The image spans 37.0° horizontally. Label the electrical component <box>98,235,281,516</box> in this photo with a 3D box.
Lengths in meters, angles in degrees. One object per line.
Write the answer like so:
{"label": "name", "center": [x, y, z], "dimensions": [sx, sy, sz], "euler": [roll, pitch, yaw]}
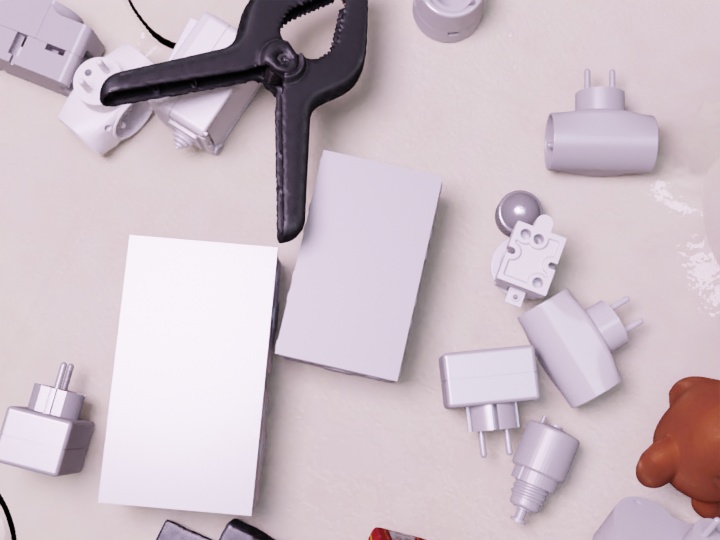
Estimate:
{"label": "electrical component", "center": [-0.118, 0.075, 0.775], "dimensions": [0.105, 0.060, 0.186], "euler": [5, 82, 1]}

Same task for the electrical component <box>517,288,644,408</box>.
{"label": "electrical component", "center": [0.169, 0.048, 0.787], "dimensions": [0.079, 0.043, 0.077], "euler": [-30, 83, -4]}

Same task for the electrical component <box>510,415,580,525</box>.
{"label": "electrical component", "center": [0.128, 0.145, 0.775], "dimensions": [0.040, 0.040, 0.078], "euler": [23, 83, 3]}

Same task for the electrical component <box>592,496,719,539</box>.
{"label": "electrical component", "center": [0.239, 0.197, 0.743], "dimensions": [0.138, 0.073, 0.052], "euler": [25, 39, 4]}

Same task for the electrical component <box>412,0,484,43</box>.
{"label": "electrical component", "center": [0.069, -0.208, 0.822], "dimensions": [0.055, 0.047, 0.055], "euler": [0, 82, 0]}

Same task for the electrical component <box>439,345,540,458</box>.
{"label": "electrical component", "center": [0.095, 0.096, 0.778], "dimensions": [0.066, 0.047, 0.076], "euler": [-6, 82, -1]}

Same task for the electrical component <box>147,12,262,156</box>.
{"label": "electrical component", "center": [-0.119, -0.135, 0.805], "dimensions": [0.061, 0.061, 0.096], "euler": [32, 83, 5]}

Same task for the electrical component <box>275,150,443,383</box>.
{"label": "electrical component", "center": [0.000, 0.000, 0.785], "dimensions": [0.089, 0.061, 0.150], "euler": [13, 82, 2]}

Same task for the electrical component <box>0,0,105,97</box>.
{"label": "electrical component", "center": [-0.247, -0.175, 0.817], "dimensions": [0.089, 0.050, 0.055], "euler": [22, 83, 3]}

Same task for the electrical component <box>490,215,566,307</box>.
{"label": "electrical component", "center": [0.122, -0.004, 0.788], "dimensions": [0.048, 0.055, 0.066], "euler": [21, 82, 3]}

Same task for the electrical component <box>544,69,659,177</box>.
{"label": "electrical component", "center": [0.181, -0.113, 0.809], "dimensions": [0.077, 0.044, 0.079], "euler": [2, 82, 0]}

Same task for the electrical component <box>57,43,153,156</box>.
{"label": "electrical component", "center": [-0.187, -0.132, 0.795], "dimensions": [0.044, 0.079, 0.077], "euler": [40, 84, 11]}

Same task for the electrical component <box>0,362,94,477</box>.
{"label": "electrical component", "center": [-0.220, 0.103, 0.769], "dimensions": [0.047, 0.065, 0.076], "euler": [14, 82, 2]}
